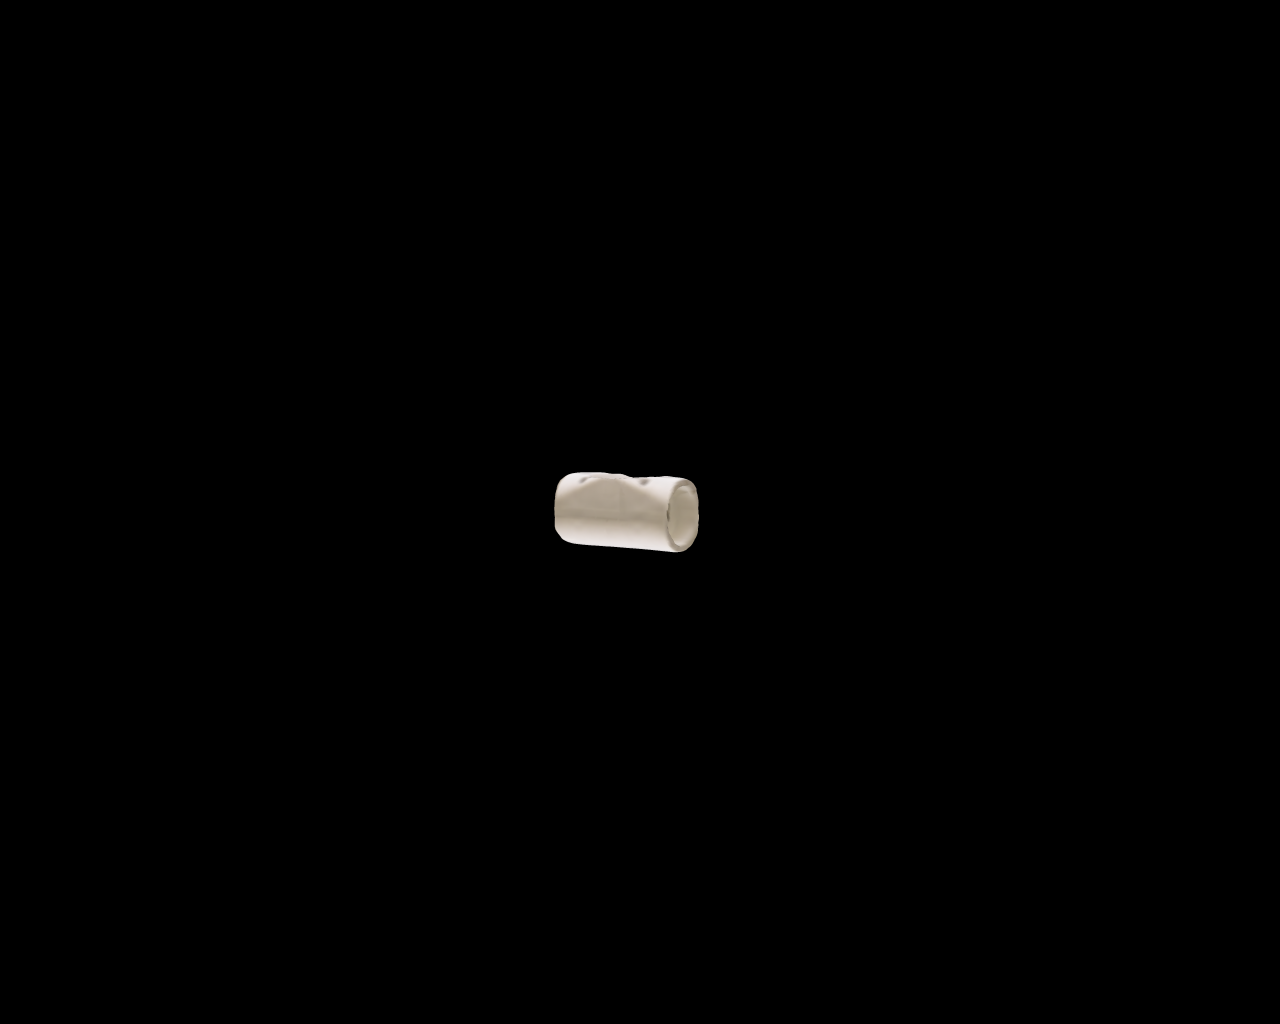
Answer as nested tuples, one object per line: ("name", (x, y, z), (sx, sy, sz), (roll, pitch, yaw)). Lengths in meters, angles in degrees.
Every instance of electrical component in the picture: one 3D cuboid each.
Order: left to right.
("electrical component", (0.001, -0.003, 0.650), (0.077, 0.044, 0.079), (4, 8, 29))
